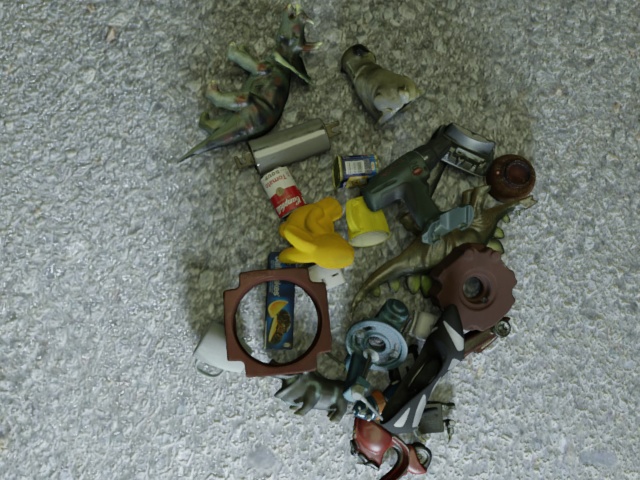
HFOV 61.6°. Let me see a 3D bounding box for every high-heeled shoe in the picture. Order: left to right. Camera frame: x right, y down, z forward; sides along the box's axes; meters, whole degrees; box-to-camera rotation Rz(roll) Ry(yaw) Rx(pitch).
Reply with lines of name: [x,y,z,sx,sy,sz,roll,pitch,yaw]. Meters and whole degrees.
high-heeled shoe: [0.185,0.238,1.004,0.145,0.086,0.248,6,95,-33]

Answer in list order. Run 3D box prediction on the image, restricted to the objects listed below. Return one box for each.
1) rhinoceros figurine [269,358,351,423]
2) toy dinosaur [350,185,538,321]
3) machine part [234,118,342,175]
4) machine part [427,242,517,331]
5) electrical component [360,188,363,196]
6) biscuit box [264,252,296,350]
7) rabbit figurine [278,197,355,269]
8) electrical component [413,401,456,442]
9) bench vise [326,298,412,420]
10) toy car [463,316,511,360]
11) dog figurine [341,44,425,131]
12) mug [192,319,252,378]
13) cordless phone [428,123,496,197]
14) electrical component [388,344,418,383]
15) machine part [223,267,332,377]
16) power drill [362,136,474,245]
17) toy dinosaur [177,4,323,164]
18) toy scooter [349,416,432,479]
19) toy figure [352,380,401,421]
rhinoceros figurine: [-0.024,0.301,1.097,0.190,0.073,0.112,19,82,-1]
toy dinosaur: [0.256,0.019,1.148,0.472,0.105,0.198,-23,87,-3]
machine part: [-0.067,-0.203,1.169,0.243,0.079,0.079,-22,84,-7]
machine part: [0.310,0.097,1.086,0.179,0.056,0.179,-1,95,-10]
electrical component: [0.134,-0.102,1.173,0.094,0.063,0.021,-3,76,5]
biscuit box: [-0.084,0.127,1.124,0.059,0.063,0.202,2,81,-6]
rabbit figurine: [-0.002,-0.003,1.068,0.162,0.173,0.121,-4,121,-30]
electrical component: [0.234,0.377,1.118,0.102,0.045,0.078,3,83,-4]
bench vise: [0.085,0.227,1.030,0.129,0.241,0.223,40,123,-5]
toy car: [0.313,0.218,1.127,0.202,0.089,0.053,-26,85,-9]
dog figurine: [0.121,-0.353,1.163,0.121,0.172,0.190,-36,93,-19]
mug: [-0.200,0.233,1.094,0.107,0.081,0.109,28,89,-7]
cordless phone: [0.295,-0.154,1.197,0.147,0.089,0.184,25,92,0]
electrical component: [0.181,0.284,1.128,0.075,0.047,0.119,-10,81,-5]
machine part: [-0.083,0.158,1.044,0.201,0.087,0.201,-5,81,-5]
power drill: [0.216,-0.102,1.077,0.232,0.085,0.207,-29,59,-8]
toy dinosaur: [-0.138,-0.306,1.165,0.192,0.131,0.404,25,87,0]
toy scooter: [0.127,0.436,1.084,0.184,0.075,0.135,38,74,-1]
toy figure: [0.136,0.320,1.062,0.154,0.064,0.057,-16,110,-14]
